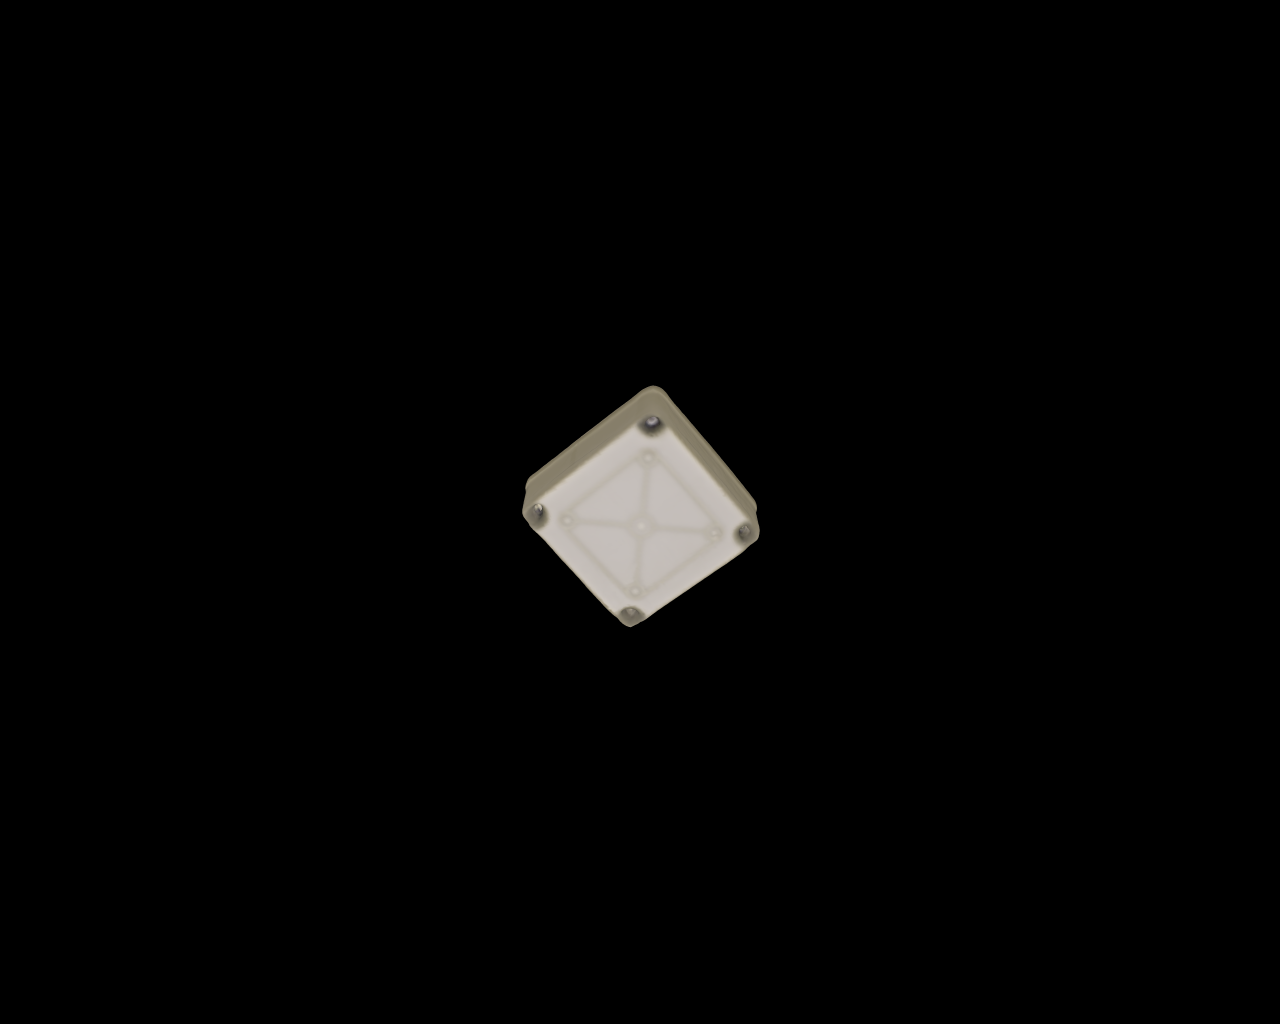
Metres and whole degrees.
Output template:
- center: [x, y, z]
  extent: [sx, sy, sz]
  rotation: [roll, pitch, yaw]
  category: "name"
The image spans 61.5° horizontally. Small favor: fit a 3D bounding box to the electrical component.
- center: [0.001, -0.003, 0.650]
  extent: [0.108, 0.108, 0.056]
  rotation: [-37, 19, 15]
  category: "electrical component"
